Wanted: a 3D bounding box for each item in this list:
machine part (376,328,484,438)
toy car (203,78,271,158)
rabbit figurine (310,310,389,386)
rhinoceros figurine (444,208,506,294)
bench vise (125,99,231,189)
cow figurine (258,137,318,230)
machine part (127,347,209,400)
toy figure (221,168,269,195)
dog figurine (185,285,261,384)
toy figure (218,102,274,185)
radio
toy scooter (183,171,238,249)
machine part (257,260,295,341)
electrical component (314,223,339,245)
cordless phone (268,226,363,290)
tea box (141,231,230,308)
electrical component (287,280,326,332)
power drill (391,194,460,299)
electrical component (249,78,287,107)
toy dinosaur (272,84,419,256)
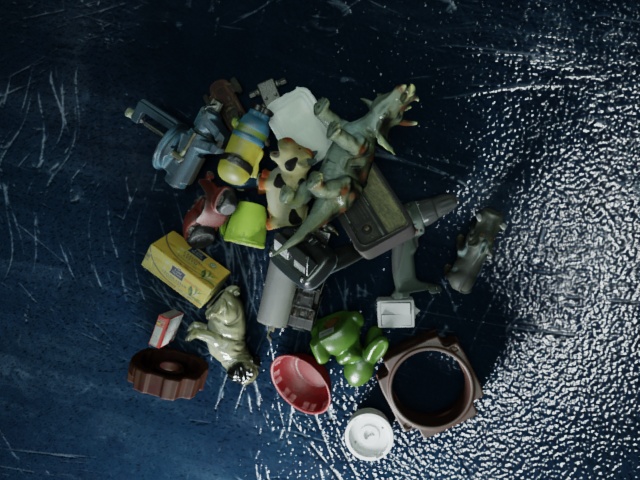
[{"bbox_3d":[0.243,0.317,1.195,0.201,0.087,0.201,-27,92,6],"label":"machine part"},{"bbox_3d":[-0.188,-0.271,1.219,0.089,0.053,0.202,-27,90,4],"label":"toy car"},{"bbox_3d":[0.074,0.244,1.210,0.159,0.121,0.170,-29,109,1],"label":"rabbit figurine"},{"bbox_3d":[0.331,0.021,1.157,0.073,0.112,0.190,24,103,6],"label":"rhinoceros figurine"},{"bbox_3d":[-0.321,-0.242,1.188,0.241,0.129,0.223,34,116,5],"label":"bench vise"},{"bbox_3d":[-0.063,-0.122,1.147,0.127,0.085,0.194,-4,114,4],"label":"cow figurine"},{"bbox_3d":[-0.342,0.299,1.208,0.179,0.179,0.056,16,97,4],"label":"machine part"},{"bbox_3d":[-0.146,-0.137,1.219,0.154,0.064,0.058,14,56,0],"label":"toy figure"},{"bbox_3d":[-0.189,0.219,1.234,0.190,0.121,0.172,40,100,-12],"label":"dog figurine"},{"bbox_3d":[-0.161,-0.205,1.146,0.082,0.089,0.180,28,97,18],"label":"toy figure"},{"bbox_3d":[0.093,-0.080,1.153,0.131,0.073,0.230,-32,66,6],"label":"radio"},{"bbox_3d":[-0.255,-0.076,1.211,0.184,0.075,0.135,-46,53,29],"label":"toy scooter"},{"bbox_3d":[-0.089,0.108,1.219,0.079,0.079,0.243,13,95,4],"label":"machine part"},{"bbox_3d":[-0.004,-0.003,1.219,0.078,0.045,0.102,28,95,2],"label":"electrical component"},{"bbox_3d":[-0.002,0.019,1.154,0.147,0.184,0.088,37,131,34],"label":"cordless phone"},{"bbox_3d":[-0.303,0.065,1.218,0.170,0.098,0.068,34,118,1],"label":"tea box"},{"bbox_3d":[-0.028,0.133,1.186,0.058,0.115,0.134,15,115,6],"label":"electrical component"},{"bbox_3d":[0.211,0.019,1.184,0.232,0.086,0.207,-13,96,7],"label":"power drill"},{"bbox_3d":[-0.113,-0.330,1.222,0.094,0.021,0.063,-23,91,5],"label":"electrical component"},{"bbox_3d":[0.047,-0.137,1.073,0.192,0.131,0.404,17,105,-38],"label":"toy dinosaur"}]
